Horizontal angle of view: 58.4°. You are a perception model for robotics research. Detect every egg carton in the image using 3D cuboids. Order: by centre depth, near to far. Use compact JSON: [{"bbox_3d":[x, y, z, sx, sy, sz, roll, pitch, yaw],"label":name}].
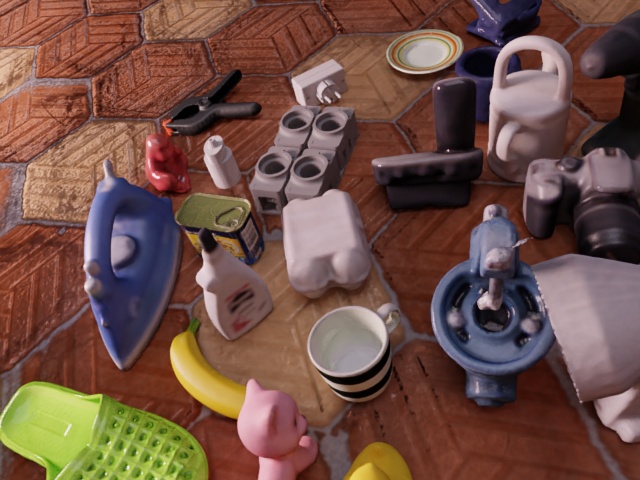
[{"bbox_3d":[0.007,0.003,0.737,0.107,0.069,0.150,-14,49,2],"label":"egg carton"}]

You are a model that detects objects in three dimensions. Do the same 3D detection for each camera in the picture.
[{"bbox_3d":[0.318,-0.036,0.671,0.143,0.101,0.137,1,51,15],"label":"camera"}]

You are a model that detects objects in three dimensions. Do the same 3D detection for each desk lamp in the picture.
[{"bbox_3d":[0.287,0.087,0.501,0.203,0.214,0.118,-10,49,6],"label":"desk lamp"}]

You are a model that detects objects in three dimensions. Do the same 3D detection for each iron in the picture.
[{"bbox_3d":[-0.261,0.022,0.739,0.118,0.142,0.258,-11,49,5],"label":"iron"}]

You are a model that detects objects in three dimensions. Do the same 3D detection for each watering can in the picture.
[{"bbox_3d":[0.272,-0.181,0.742,0.100,0.194,0.173,3,52,16],"label":"watering can"}]

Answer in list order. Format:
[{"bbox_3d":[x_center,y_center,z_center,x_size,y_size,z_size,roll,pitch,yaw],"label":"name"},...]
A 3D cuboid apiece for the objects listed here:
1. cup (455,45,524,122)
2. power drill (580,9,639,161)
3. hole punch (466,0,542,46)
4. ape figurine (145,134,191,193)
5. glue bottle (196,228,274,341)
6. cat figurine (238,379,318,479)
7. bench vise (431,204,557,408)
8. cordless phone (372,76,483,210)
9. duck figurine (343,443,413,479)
[{"bbox_3d":[0.258,-0.220,0.843,0.117,0.095,0.092,28,62,31],"label":"cup"},{"bbox_3d":[0.393,-0.193,0.712,0.230,0.209,0.075,-37,52,-17],"label":"power drill"},{"bbox_3d":[0.318,-0.404,0.984,0.109,0.091,0.100,-35,51,-15],"label":"hole punch"},{"bbox_3d":[-0.241,-0.124,0.888,0.076,0.092,0.078,13,55,23],"label":"ape figurine"},{"bbox_3d":[-0.108,0.046,0.660,0.078,0.173,0.037,-41,53,-20],"label":"glue bottle"},{"bbox_3d":[-0.046,0.203,0.550,0.067,0.118,0.128,-5,50,10],"label":"cat figurine"},{"bbox_3d":[0.163,0.033,0.572,0.121,0.220,0.207,-12,49,4],"label":"bench vise"},{"bbox_3d":[0.136,-0.132,0.740,0.147,0.185,0.094,-7,50,8],"label":"cordless phone"},{"bbox_3d":[0.049,0.232,0.524,0.077,0.086,0.104,1,51,15],"label":"duck figurine"}]
